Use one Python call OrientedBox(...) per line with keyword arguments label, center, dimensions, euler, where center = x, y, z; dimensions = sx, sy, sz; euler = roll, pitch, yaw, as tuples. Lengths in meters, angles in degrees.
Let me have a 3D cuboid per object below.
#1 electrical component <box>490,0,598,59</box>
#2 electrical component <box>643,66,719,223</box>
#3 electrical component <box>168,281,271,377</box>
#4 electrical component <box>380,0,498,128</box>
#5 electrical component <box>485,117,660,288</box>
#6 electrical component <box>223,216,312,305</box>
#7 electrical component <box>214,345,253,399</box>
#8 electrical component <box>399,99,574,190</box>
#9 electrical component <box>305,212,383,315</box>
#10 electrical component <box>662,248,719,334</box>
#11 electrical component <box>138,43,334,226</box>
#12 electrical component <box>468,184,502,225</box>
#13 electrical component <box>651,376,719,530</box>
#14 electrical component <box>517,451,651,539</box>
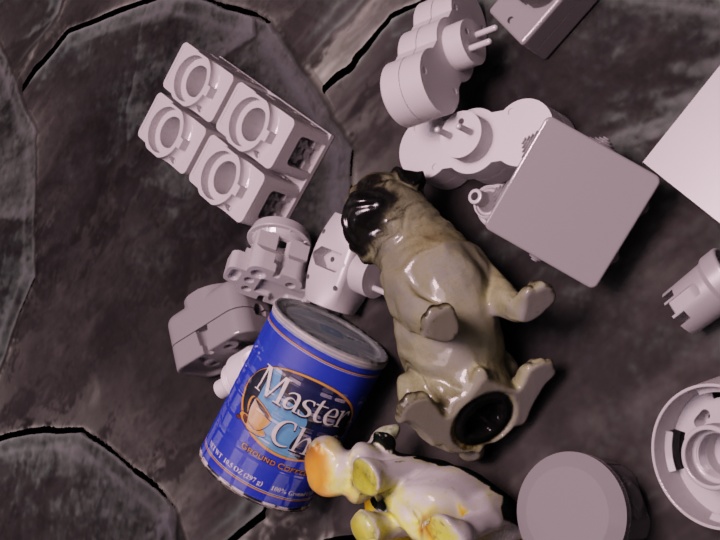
OrientedBox(label="electrical component", center=(0.136, -0.214, 0.806), dimensions=(0.083, 0.076, 0.047), euler=(-49, 55, 20))
OrientedBox(label="electrical component", center=(0.284, -0.050, 0.659), dimensions=(0.105, 0.060, 0.186), euler=(-54, 53, 16))
OrientedBox(label="electrical component", center=(-0.125, 0.050, 0.971), dimensions=(0.095, 0.054, 0.059), euler=(-31, 62, 30))
OrientedBox(label="electrical component", center=(0.073, -0.170, 0.830), dimensions=(0.074, 0.052, 0.138), euler=(-14, 36, 36))
OrientedBox(label="electrical component", center=(0.148, -0.049, 0.754), dimensions=(0.100, 0.048, 0.099), euler=(30, 101, 4))
OrientedBox(label="electrical component", center=(-0.073, -0.009, 0.933), dimensions=(0.058, 0.078, 0.057), euler=(130, 156, -54))
OrientedBox(label="electrical component", center=(-0.103, 0.094, 0.949), dimensions=(0.062, 0.043, 0.043), euler=(-30, 62, 31))
OrientedBox(label="electrical component", center=(0.086, -0.098, 0.821), dimensions=(0.138, 0.074, 0.052), euler=(-4, 77, 38))
OrientedBox(label="electrical component", center=(0.000, 0.000, 0.888), dimensions=(0.079, 0.043, 0.077), euler=(22, 94, 40))
OrientedBox(label="electrical component", center=(0.228, 0.015, 0.705), dimensions=(0.046, 0.040, 0.040), euler=(-44, 56, 30))
OrientedBox(label="electrical component", center=(-0.124, -0.127, 1.006), dimensions=(0.186, 0.060, 0.105), euler=(39, 105, 38))
OrientedBox(label="electrical component", center=(0.102, -0.048, 0.805), dimensions=(0.035, 0.061, 0.035), euler=(-10, 74, 37))
OrientedBox(label="electrical component", center=(0.237, 0.113, 0.674), dimensions=(0.099, 0.064, 0.099), euler=(1, 91, 48))
OrientedBox(label="electrical component", center=(0.151, 0.163, 0.724), dimensions=(0.080, 0.051, 0.080), euler=(-10, 74, 37))
